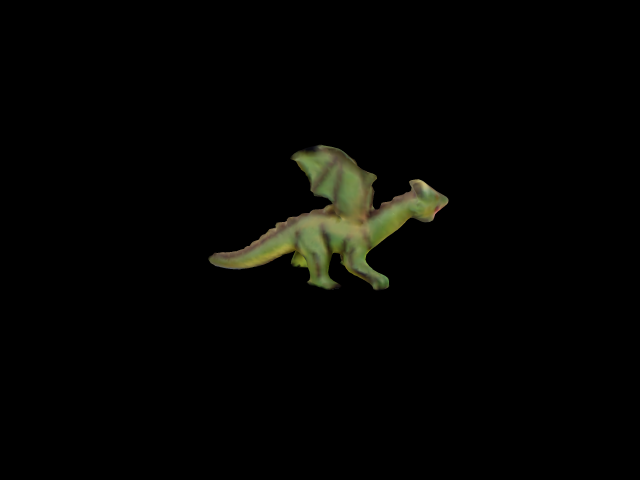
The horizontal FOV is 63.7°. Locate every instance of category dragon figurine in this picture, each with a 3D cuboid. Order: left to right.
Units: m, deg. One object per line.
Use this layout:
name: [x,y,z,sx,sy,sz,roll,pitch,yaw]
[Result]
dragon figurine: [0.003,-0.043,0.850,0.410,0.238,0.124,2,25,5]
